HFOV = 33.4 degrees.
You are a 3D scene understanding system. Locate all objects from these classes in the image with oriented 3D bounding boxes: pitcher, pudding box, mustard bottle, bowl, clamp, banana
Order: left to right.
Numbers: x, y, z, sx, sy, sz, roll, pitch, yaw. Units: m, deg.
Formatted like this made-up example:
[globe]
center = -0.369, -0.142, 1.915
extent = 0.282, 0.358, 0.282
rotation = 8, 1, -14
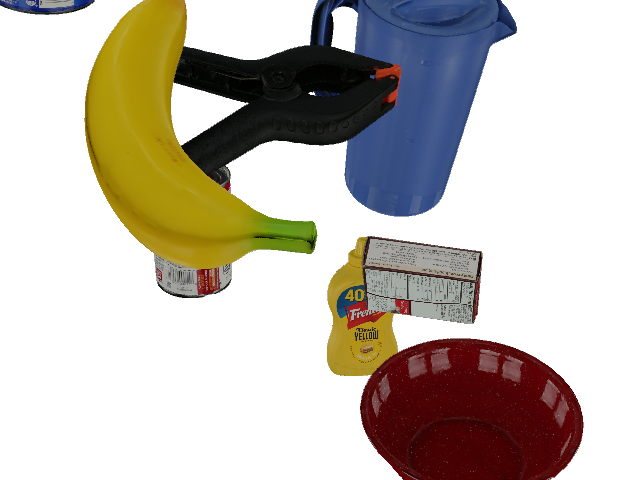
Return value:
[banana]
center = -0.067, -0.048, 0.459
extent = 0.069, 0.037, 0.198
rotation = -10, 45, -20
[clamp]
center = -0.032, -0.082, 0.669
extent = 0.171, 0.120, 0.039
rotation = -3, -33, -4
[mustard bottle]
center = 0.057, 0.087, 1.439
extent = 0.096, 0.192, 0.058
rotation = -4, 22, -9
[pitcher]
center = 0.079, -0.145, 1.052
extent = 0.144, 0.243, 0.149
rotation = -24, 53, -29
[pudding box]
center = 0.098, 0.039, 1.032
extent = 0.113, 0.039, 0.090
rotation = 6, -31, 9
[bowl]
center = 0.110, 0.144, 0.793
extent = 0.162, 0.055, 0.162
rotation = 0, 36, 0

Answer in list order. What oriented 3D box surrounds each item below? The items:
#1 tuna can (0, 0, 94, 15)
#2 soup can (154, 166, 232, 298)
[tuna can]
center = -0.207, -0.200, 0.792
extent = 0.086, 0.034, 0.086
rotation = 6, 36, -4
[soup can]
center = -0.109, -0.010, 0.909
extent = 0.068, 0.102, 0.068
rotation = 1, 28, -1
